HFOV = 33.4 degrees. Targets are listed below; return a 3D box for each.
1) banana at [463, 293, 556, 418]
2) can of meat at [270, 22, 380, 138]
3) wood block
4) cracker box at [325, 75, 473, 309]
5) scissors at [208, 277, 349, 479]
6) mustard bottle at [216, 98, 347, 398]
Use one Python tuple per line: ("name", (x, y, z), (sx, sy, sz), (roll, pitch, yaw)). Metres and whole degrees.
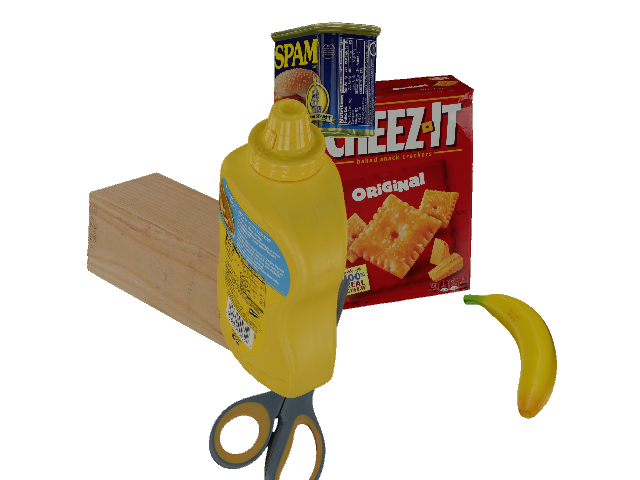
("banana", (0.215, 0.114, 1.140), (0.069, 0.037, 0.198), (-25, 34, 4))
("can of meat", (0.002, -0.123, 0.842), (0.057, 0.084, 0.102), (-2, 5, -31))
("wood block", (-0.119, 0.017, 1.011), (0.206, 0.090, 0.090), (24, 30, 33))
("cracker box", (0.065, -0.046, 1.051), (0.164, 0.214, 0.072), (-7, 22, -13))
("scissors", (-0.030, 0.106, 0.828), (0.096, 0.201, 0.016), (11, -36, -7))
("mustard bottle", (-0.023, -0.001, 0.611), (0.058, 0.192, 0.096), (-21, 51, -23))
